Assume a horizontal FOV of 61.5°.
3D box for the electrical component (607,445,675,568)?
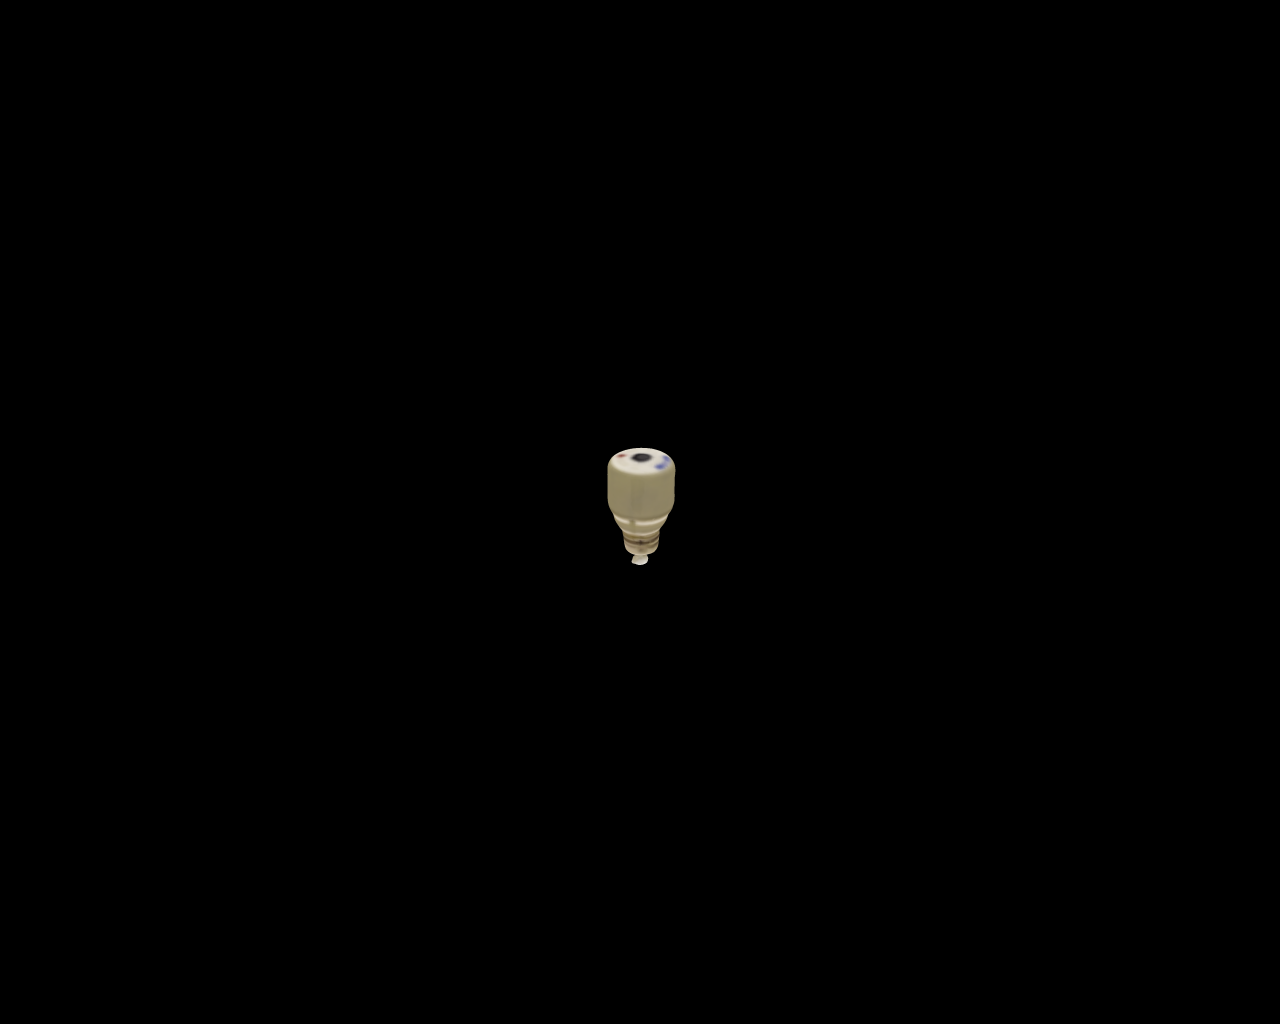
[{"bbox_3d":[0.001,-0.003,0.650,0.040,0.078,0.040,0,28,0],"label":"electrical component"}]
